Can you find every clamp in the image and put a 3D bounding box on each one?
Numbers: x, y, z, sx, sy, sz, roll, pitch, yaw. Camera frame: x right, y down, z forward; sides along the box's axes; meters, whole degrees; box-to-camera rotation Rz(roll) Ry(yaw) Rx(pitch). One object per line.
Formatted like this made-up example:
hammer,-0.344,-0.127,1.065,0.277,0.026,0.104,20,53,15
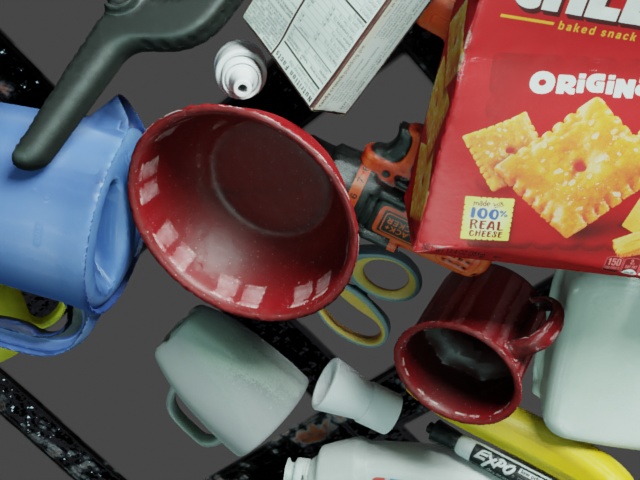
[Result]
clamp,-0.129,-0.159,0.668,0.210,0.036,0.164,-28,77,7

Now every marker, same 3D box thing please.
marker,0.136,0.172,0.825,0.121,0.020,0.020,25,128,26

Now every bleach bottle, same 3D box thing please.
bleach bottle,0.095,0.215,0.874,0.251,0.068,0.102,5,117,10

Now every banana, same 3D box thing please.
banana,0.159,0.150,0.808,0.198,0.069,0.037,25,84,27

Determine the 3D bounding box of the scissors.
scissors,-0.005,0.001,0.784,0.096,0.016,0.201,-33,111,26

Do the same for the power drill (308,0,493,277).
power drill,0.062,-0.080,0.696,0.184,0.057,0.188,24,125,-3

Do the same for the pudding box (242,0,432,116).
pudding box,0.012,-0.146,0.643,0.114,0.039,0.090,-52,60,32

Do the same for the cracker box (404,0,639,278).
cracker box,0.150,-0.084,0.596,0.164,0.072,0.214,7,125,-7

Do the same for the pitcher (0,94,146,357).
pitcher,-0.247,-0.029,0.743,0.243,0.149,0.145,13,143,7

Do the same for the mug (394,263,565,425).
mug,0.118,0.066,0.747,0.117,0.081,0.093,-23,111,43

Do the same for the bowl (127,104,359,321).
bowl,-0.042,-0.027,0.697,0.162,0.055,0.162,13,127,17
